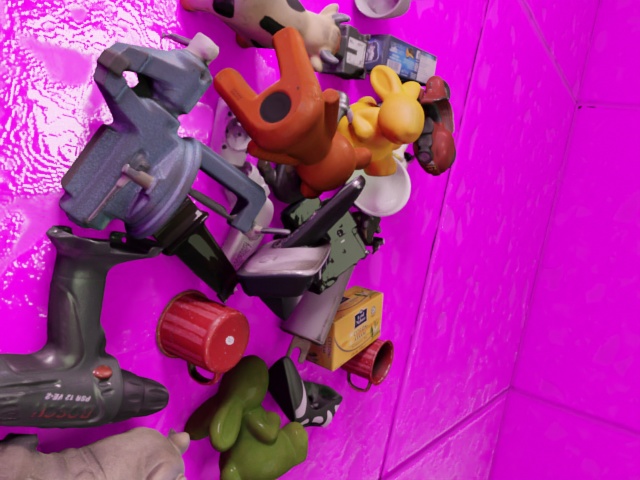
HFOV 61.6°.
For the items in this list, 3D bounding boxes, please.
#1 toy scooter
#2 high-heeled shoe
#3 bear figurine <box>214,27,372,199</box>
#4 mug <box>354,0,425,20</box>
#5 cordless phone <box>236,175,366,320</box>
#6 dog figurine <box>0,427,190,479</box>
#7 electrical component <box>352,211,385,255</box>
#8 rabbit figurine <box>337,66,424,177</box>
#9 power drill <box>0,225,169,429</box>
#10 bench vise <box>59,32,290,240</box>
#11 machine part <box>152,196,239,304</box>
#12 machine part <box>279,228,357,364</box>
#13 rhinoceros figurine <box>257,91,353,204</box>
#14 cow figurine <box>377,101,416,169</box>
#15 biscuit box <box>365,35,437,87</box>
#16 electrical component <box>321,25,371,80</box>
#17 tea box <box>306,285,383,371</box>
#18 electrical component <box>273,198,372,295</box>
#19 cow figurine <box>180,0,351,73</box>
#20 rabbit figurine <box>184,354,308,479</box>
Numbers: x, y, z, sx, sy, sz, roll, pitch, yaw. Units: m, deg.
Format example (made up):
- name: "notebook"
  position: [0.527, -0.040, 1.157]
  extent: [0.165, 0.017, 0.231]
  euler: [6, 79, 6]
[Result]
- name: "toy scooter"
  position: [0.197, -0.209, 0.963]
  extent: [0.135, 0.075, 0.183]
  euler: [-2, 92, -61]
- name: "high-heeled shoe"
  position: [-0.011, 0.249, 0.908]
  extent: [0.145, 0.086, 0.248]
  euler: [-28, 142, -30]
- name: "bear figurine"
  position: [-0.019, -0.136, 0.653]
  extent: [0.132, 0.120, 0.195]
  euler: [63, 14, 19]
- name: "mug"
  position: [0.121, -0.398, 0.867]
  extent: [0.107, 0.110, 0.080]
  euler: [-37, 126, -62]
- name: "cordless phone"
  position: [-0.009, -0.002, 0.677]
  extent: [0.184, 0.089, 0.146]
  euler: [-46, -177, 20]
- name: "dog figurine"
  position: [-0.236, 0.230, 0.547]
  extent: [0.172, 0.121, 0.190]
  euler: [-54, 139, -32]
- name: "electrical component"
  position: [0.094, -0.023, 1.014]
  extent: [0.078, 0.045, 0.102]
  euler: [-55, 142, -27]
- name: "rabbit figurine"
  position: [0.107, -0.181, 0.839]
  extent: [0.122, 0.173, 0.162]
  euler: [22, 82, -21]
- name: "power drill"
  position: [-0.229, 0.092, 0.554]
  extent: [0.232, 0.086, 0.207]
  euler: [13, 99, -55]
- name: "bench vise"
  position: [-0.138, -0.083, 0.558]
  extent: [0.240, 0.129, 0.223]
  euler: [36, 79, -37]
- name: "machine part"
  position: [-0.146, 0.014, 0.654]
  extent: [0.138, 0.039, 0.084]
  euler: [58, 48, -23]
- name: "machine part"
  position: [0.000, 0.082, 0.885]
  extent: [0.079, 0.079, 0.243]
  euler: [40, 69, -54]
- name: "rhinoceros figurine"
  position: [-0.013, -0.142, 0.783]
  extent: [0.112, 0.073, 0.190]
  euler: [46, 64, -51]
- name: "cow figurine"
  position: [0.137, -0.182, 1.004]
  extent: [0.098, 0.068, 0.167]
  euler: [-58, 145, -36]
- name: "biscuit box"
  position: [0.138, -0.314, 0.955]
  extent: [0.202, 0.063, 0.059]
  euler: [-9, 110, -54]
- name: "electrical component"
  position: [0.028, -0.285, 0.814]
  extent: [0.119, 0.048, 0.074]
  euler: [-14, 113, -53]
- name: "tea box"
  position: [0.046, 0.157, 0.990]
  extent: [0.169, 0.068, 0.098]
  euler: [-23, 121, -50]
- name: "electrical component"
  position: [-0.002, -0.002, 0.815]
  extent: [0.115, 0.058, 0.134]
  euler: [-39, 106, -20]
- name: "cow figurine"
  position: [-0.051, -0.263, 0.633]
  extent: [0.194, 0.127, 0.085]
  euler: [19, 89, -55]
- name: "rabbit figurine"
  position: [-0.115, 0.256, 0.776]
  extent: [0.159, 0.121, 0.170]
  euler: [-9, 91, -48]
